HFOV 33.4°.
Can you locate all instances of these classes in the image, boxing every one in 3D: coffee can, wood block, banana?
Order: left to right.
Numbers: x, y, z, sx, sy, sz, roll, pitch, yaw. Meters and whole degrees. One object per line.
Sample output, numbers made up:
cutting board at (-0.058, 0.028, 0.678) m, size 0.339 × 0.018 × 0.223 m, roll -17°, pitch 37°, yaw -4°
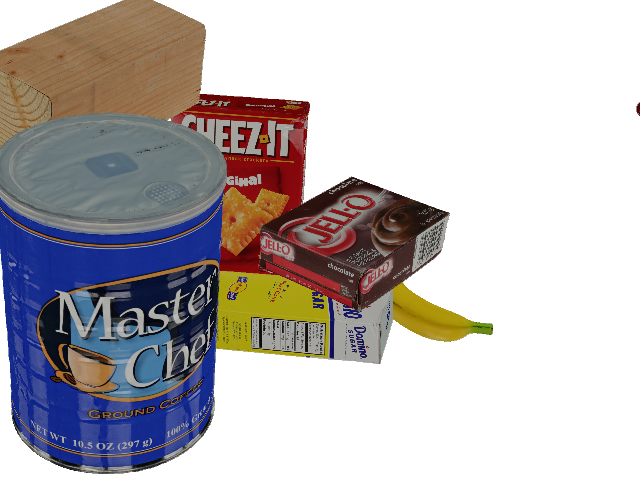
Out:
wood block at (-0.206, -0.145, 0.986) m, size 0.090 × 0.091 × 0.205 m, roll 28°, pitch 40°, yaw 21°
coffee can at (-0.099, 0.024, 0.508) m, size 0.103 × 0.140 × 0.103 m, roll 4°, pitch 31°, yaw -3°
banana at (0.098, 0.068, 1.163) m, size 0.069 × 0.037 × 0.198 m, roll 4°, pitch 19°, yaw -36°

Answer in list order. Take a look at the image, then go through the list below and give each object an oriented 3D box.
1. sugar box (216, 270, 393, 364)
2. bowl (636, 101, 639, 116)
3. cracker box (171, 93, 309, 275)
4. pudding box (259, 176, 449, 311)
sugar box at (-0.027, 0.065, 0.952) m, size 0.176 × 0.048 × 0.093 m, roll 1°, pitch 21°, yaw 10°
bowl at (0.370, -0.095, 0.970) m, size 0.162 × 0.055 × 0.162 m, roll -4°, pitch 23°, yaw 1°
cracker box at (-0.102, -0.066, 1.315) m, size 0.164 × 0.214 × 0.072 m, roll 4°, pitch 22°, yaw 0°
pudding box at (0.025, -0.001, 0.762) m, size 0.090 × 0.039 × 0.113 m, roll 23°, pitch 33°, yaw 30°
